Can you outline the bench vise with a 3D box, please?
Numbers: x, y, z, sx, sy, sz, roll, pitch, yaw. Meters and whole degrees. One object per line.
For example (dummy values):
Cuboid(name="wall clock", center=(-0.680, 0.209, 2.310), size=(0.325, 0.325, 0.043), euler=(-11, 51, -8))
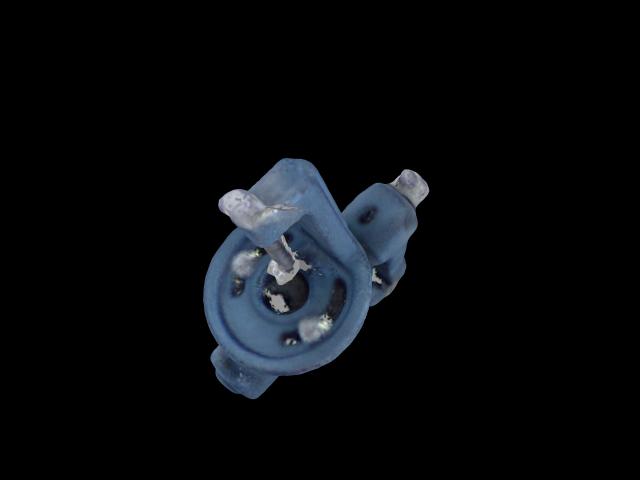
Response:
Cuboid(name="bench vise", center=(-0.007, -0.003, 0.403), size=(0.121, 0.220, 0.208), euler=(24, 61, 15))
